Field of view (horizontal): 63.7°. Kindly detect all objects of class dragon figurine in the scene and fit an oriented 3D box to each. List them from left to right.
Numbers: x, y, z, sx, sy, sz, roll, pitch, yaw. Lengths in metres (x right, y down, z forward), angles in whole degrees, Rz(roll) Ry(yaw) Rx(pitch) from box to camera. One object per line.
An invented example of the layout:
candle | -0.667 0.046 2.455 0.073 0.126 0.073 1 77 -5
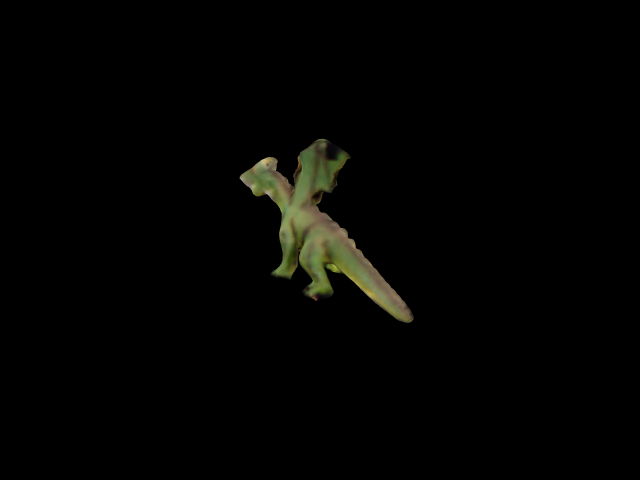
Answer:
dragon figurine | 0.003 -0.043 0.850 0.123 0.239 0.413 -18 27 -40
